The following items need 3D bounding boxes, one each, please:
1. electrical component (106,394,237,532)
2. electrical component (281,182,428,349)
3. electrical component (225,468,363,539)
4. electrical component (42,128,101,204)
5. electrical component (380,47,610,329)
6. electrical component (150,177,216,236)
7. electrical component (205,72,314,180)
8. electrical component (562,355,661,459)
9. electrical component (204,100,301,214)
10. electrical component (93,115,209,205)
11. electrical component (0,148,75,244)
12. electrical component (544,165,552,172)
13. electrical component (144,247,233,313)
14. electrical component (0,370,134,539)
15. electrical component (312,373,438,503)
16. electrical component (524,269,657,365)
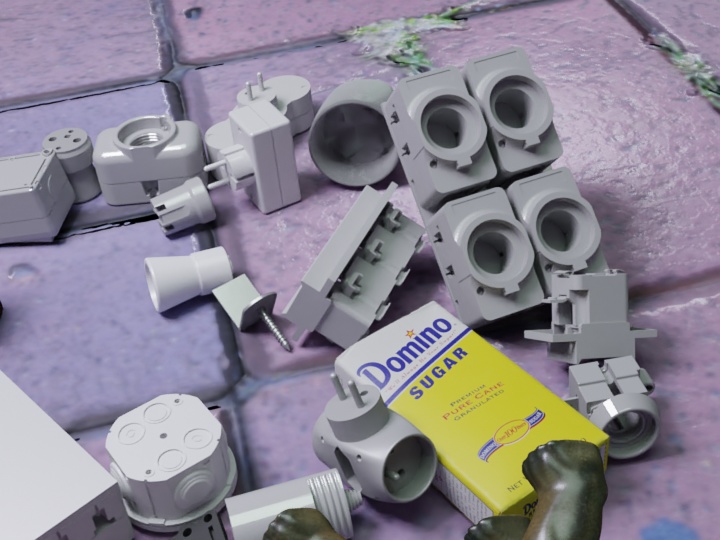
[{"bbox_3d":[-0.122,0.124,0.694,0.080,0.051,0.080,-4,39,3],"label":"electrical component"},{"bbox_3d":[0.000,0.000,0.815,0.063,0.078,0.121,33,46,0],"label":"electrical component"},{"bbox_3d":[-0.038,0.150,0.657,0.081,0.043,0.043,-14,40,-11],"label":"electrical component"},{"bbox_3d":[-0.261,-0.095,0.976,0.045,0.055,0.045,-3,39,3],"label":"electrical component"},{"bbox_3d":[0.101,-0.061,0.799,0.105,0.060,0.186,-18,83,-14],"label":"electrical component"},{"bbox_3d":[-0.153,-0.054,0.925,0.046,0.040,0.040,-24,42,-13],"label":"electrical component"},{"bbox_3d":[-0.094,-0.147,1.004,0.052,0.073,0.138,16,44,25],"label":"electrical component"},{"bbox_3d":[0.167,0.090,0.704,0.066,0.048,0.055,-9,32,-4],"label":"electrical component"},{"bbox_3d":[-0.099,-0.091,0.929,0.076,0.083,0.047,-23,42,-20],"label":"electrical component"},{"bbox_3d":[-0.189,-0.100,0.970,0.095,0.059,0.053,-6,39,0],"label":"electrical component"},{"bbox_3d":[-0.307,-0.059,0.939,0.096,0.061,0.061,-7,38,12],"label":"electrical component"},{"bbox_3d":[0.098,-0.063,0.879,0.108,0.060,0.108,2,61,-3],"label":"electrical component"},{"bbox_3d":[-0.133,0.005,0.851,0.065,0.044,0.044,-14,40,-18],"label":"electrical component"},{"bbox_3d":[-0.224,0.139,0.680,0.089,0.061,0.150,-34,47,-30],"label":"electrical component"},{"bbox_3d":[0.002,0.098,0.670,0.043,0.079,0.077,-35,27,-26],"label":"electrical component"},{"bbox_3d":[0.160,0.031,0.745,0.081,0.063,0.042,-1,2,-19],"label":"electrical component"}]
